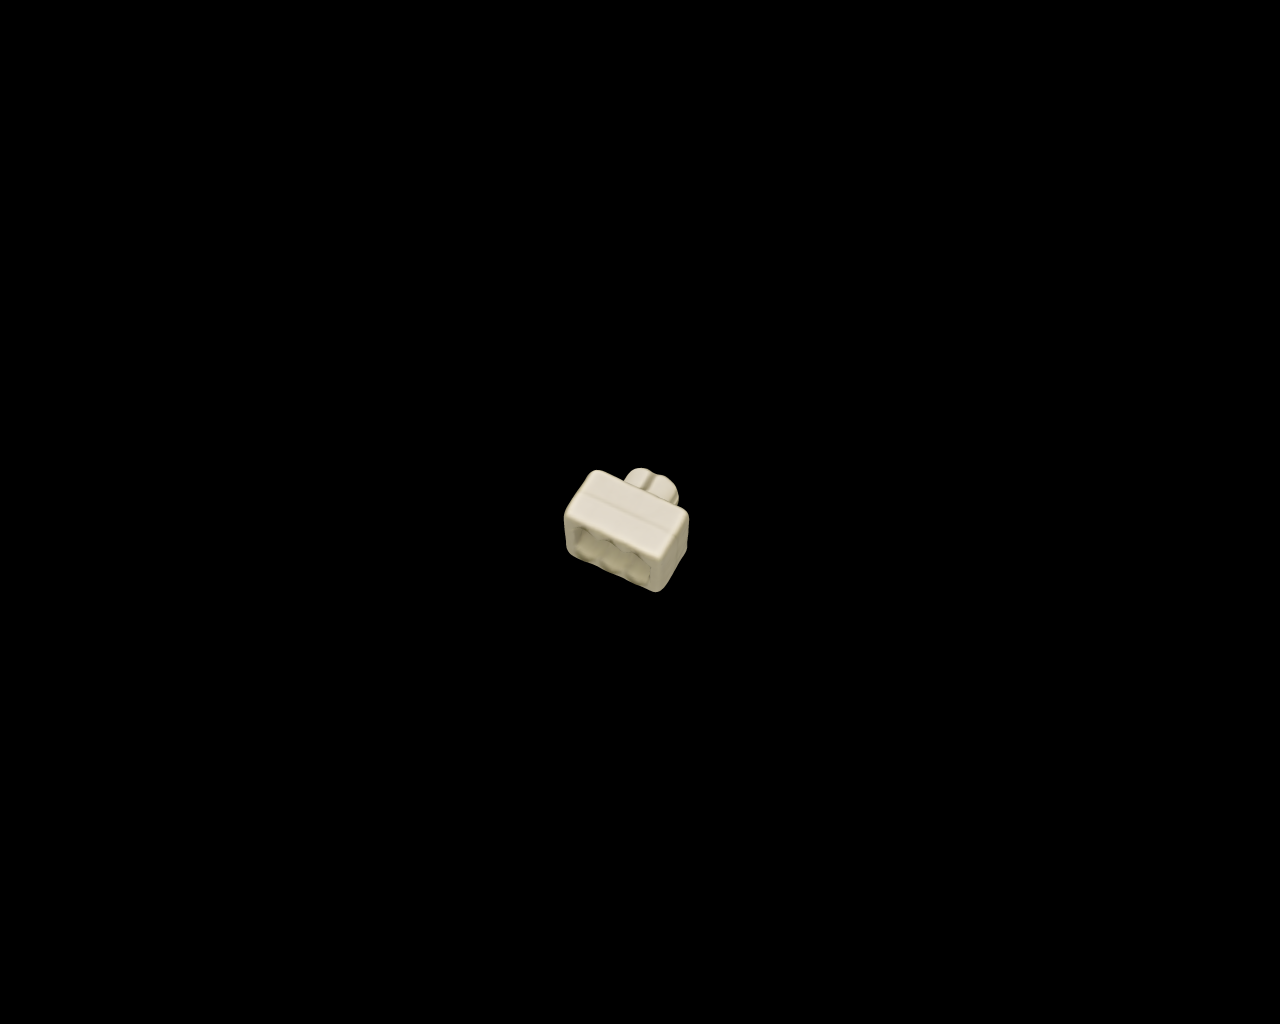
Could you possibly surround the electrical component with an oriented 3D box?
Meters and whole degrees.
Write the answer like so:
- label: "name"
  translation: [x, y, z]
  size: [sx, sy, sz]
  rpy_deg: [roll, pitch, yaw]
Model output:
- label: "electrical component"
  translation: [0.001, -0.003, 0.650]
  size: [0.066, 0.077, 0.047]
  rpy_deg: [25, -27, 14]
